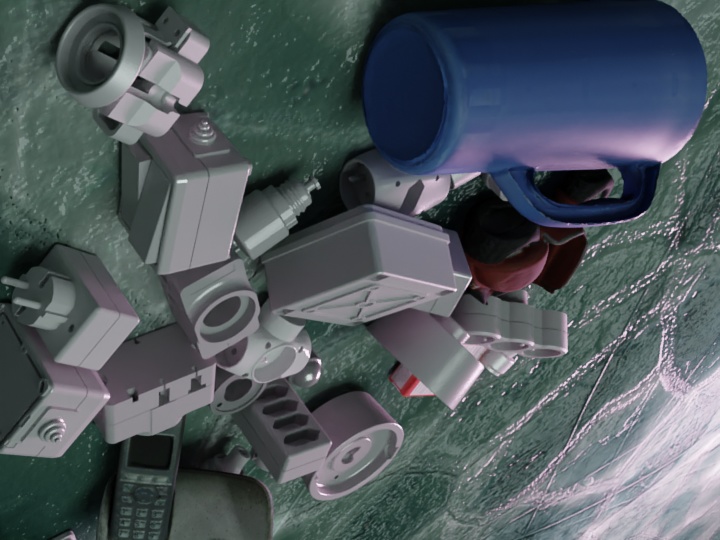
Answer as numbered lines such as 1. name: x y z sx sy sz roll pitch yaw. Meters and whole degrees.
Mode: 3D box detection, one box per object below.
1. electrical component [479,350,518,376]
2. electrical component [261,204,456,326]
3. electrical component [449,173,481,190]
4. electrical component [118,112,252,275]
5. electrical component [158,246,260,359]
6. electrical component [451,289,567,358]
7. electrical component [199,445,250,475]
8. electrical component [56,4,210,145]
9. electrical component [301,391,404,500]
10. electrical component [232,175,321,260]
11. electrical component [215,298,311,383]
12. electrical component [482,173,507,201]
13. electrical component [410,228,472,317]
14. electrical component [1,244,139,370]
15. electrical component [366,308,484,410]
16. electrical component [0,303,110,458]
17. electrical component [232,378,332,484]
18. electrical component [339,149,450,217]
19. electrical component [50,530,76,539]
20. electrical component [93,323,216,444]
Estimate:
1. electrical component: 0.151 0.078 1.132 0.055 0.045 0.045 -47 148 11
2. electrical component: 0.000 0.000 0.825 0.109 0.056 0.109 -20 160 33
3. electrical component: 0.091 -0.093 0.864 0.065 0.044 0.044 -30 147 -8
4. electrical component: -0.114 -0.053 0.676 0.061 0.061 0.096 -15 140 -35
5. electrical component: -0.109 0.017 0.774 0.050 0.055 0.089 -30 147 -17
6. electrical component: 0.147 0.040 1.063 0.138 0.073 0.052 13 161 -32
7. electrical component: -0.125 0.187 0.977 0.062 0.043 0.043 -50 147 13
8. electrical component: -0.129 -0.112 0.594 0.078 0.058 0.057 -49 150 13
9. electrical component: -0.019 0.165 1.045 0.108 0.060 0.108 -27 146 -20
10. electrical component: -0.063 -0.041 0.766 0.078 0.040 0.040 -36 148 -9
11. electrical component: -0.069 0.048 0.863 0.077 0.044 0.079 13 121 -52
12. electrical component: 0.132 -0.072 0.912 0.035 0.061 0.035 -28 146 -21
13. electrical component: 0.045 -0.005 0.908 0.077 0.065 0.047 14 124 -19
14. electrical component: -0.193 0.020 0.680 0.047 0.065 0.077 -49 147 12
15. electrical component: 0.065 0.068 0.975 0.060 0.108 0.108 -47 148 -1
16. electrical component: -0.210 0.078 0.703 0.061 0.096 0.061 -49 148 13
17. electrical component: -0.075 0.152 0.949 0.047 0.083 0.075 -13 139 -37
18. electrical component: 0.033 -0.081 0.815 0.077 0.043 0.079 -11 138 -38
19. electrical component: -0.276 0.285 0.933 0.100 0.048 0.099 -25 145 -24
20. electrical component: -0.159 0.086 0.811 0.089 0.050 0.055 -21 143 -28
